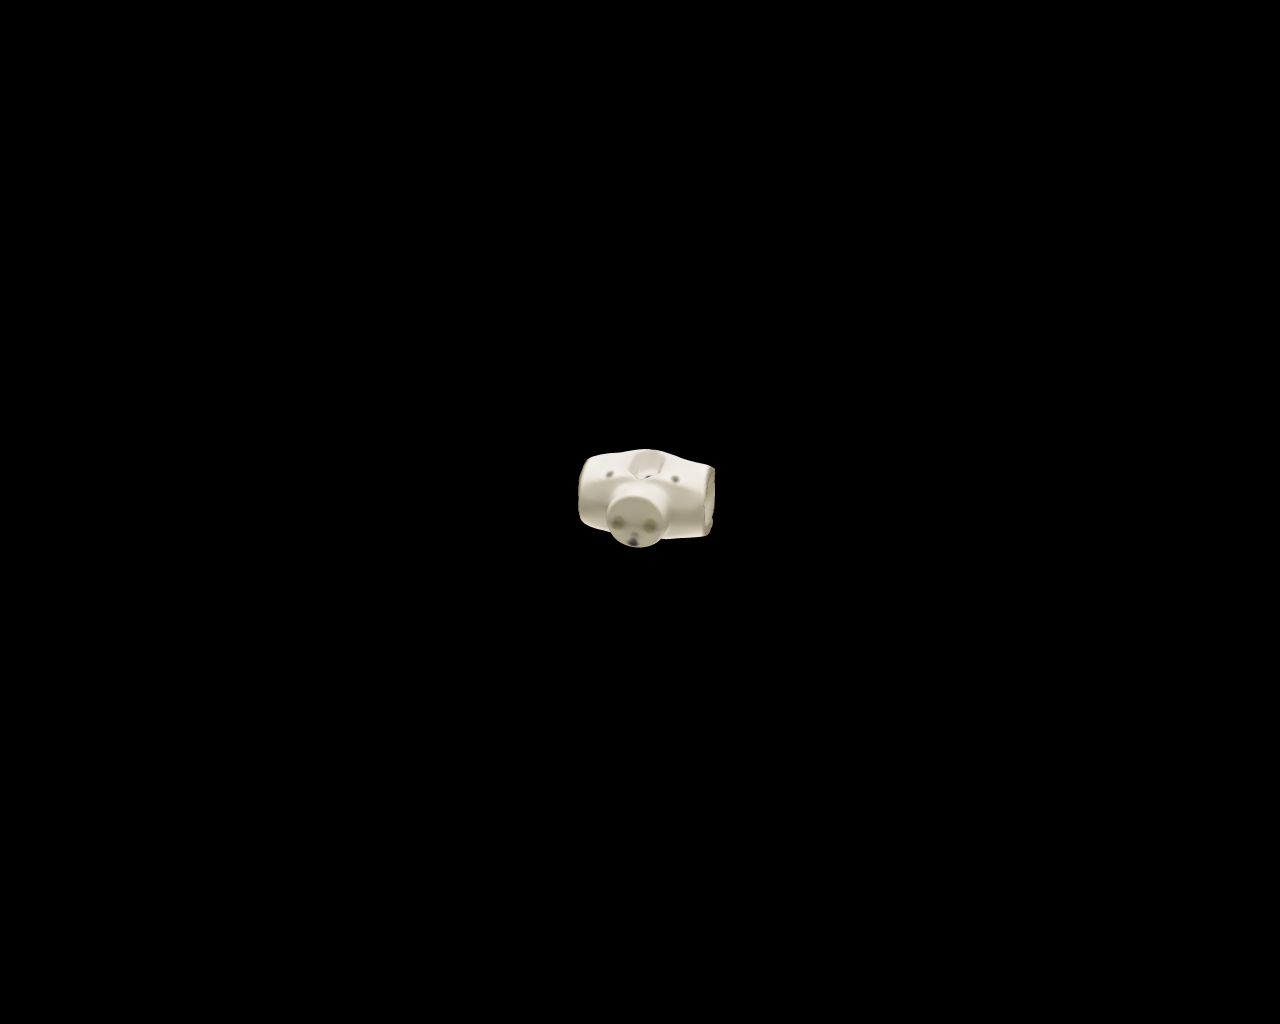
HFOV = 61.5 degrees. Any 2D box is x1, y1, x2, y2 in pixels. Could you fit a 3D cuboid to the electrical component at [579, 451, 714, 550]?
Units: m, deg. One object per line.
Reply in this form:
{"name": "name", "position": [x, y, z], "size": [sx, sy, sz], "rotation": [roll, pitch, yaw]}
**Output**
{"name": "electrical component", "position": [0.001, -0.003, 0.650], "size": [0.077, 0.043, 0.079], "rotation": [6, 28, 12]}
